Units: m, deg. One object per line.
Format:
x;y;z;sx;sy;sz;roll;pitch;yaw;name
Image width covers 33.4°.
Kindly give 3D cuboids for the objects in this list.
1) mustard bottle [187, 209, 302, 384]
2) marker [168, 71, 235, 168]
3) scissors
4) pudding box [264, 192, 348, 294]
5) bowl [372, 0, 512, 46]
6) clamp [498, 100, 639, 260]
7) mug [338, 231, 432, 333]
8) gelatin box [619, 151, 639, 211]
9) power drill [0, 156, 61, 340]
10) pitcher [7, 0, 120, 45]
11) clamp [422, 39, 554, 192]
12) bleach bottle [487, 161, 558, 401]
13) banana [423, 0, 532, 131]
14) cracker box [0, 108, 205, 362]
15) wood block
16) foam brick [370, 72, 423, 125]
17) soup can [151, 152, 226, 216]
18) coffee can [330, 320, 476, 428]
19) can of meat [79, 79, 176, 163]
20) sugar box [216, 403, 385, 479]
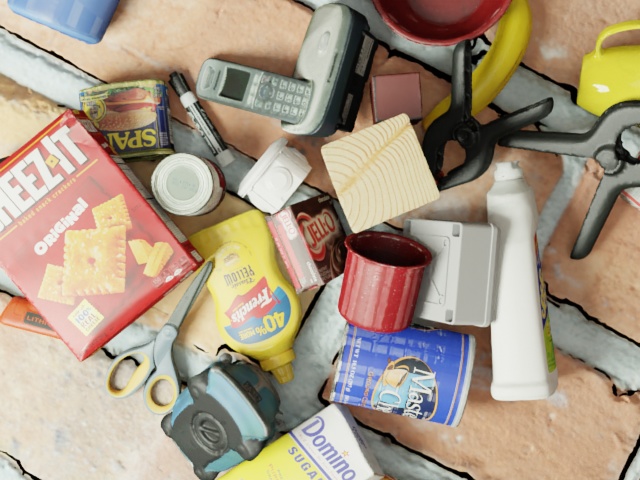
-0.073;0.069;1.184;0.096;0.058;0.191;-23;91;4;mustard bottle
-0.134;-0.136;1.199;0.020;0.020;0.121;-32;91;2;marker
-0.158;0.120;1.188;0.202;0.016;0.096;-42;98;17;scissors
-0.008;0.002;1.151;0.039;0.113;0.090;-22;92;22;pudding box
0.135;-0.284;1.160;0.162;0.055;0.162;-1;87;11;bowl
0.311;-0.077;1.135;0.210;0.036;0.164;-24;97;35;clamp
0.061;0.041;1.134;0.093;0.117;0.081;3;113;-18;mug
0.379;-0.058;1.179;0.089;0.030;0.073;40;91;0;gelatin box
-0.296;0.011;1.190;0.184;0.057;0.188;16;92;1;power drill
-0.255;-0.345;1.146;0.149;0.144;0.243;27;97;37;pitcher
0.155;-0.127;1.145;0.120;0.039;0.172;48;122;11;clamp
0.212;0.040;1.151;0.068;0.102;0.251;-5;91;18;bleach bottle
0.185;-0.197;1.180;0.070;0.037;0.198;26;89;30;banana
-0.252;-0.006;1.124;0.164;0.072;0.213;-39;93;2;cracker box
0.059;-0.066;1.101;0.091;0.206;0.090;-22;91;3;wood block
0.082;-0.152;1.163;0.051;0.078;0.053;-5;93;1;foam brick
-0.142;-0.059;1.160;0.068;0.102;0.068;0;91;2;soup can
0.089;0.139;1.158;0.140;0.103;0.103;12;92;2;coffee can
-0.214;-0.130;1.184;0.102;0.057;0.084;-6;89;2;can of meat
-0.027;0.263;1.169;0.176;0.048;0.093;-36;64;12;sugar box
